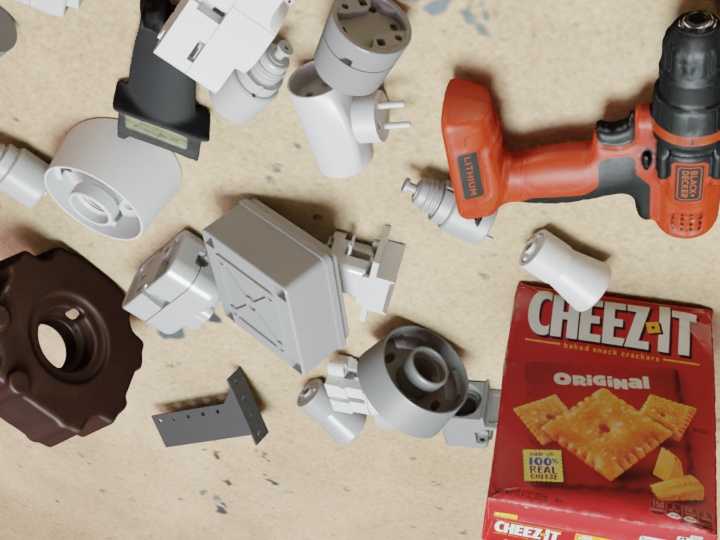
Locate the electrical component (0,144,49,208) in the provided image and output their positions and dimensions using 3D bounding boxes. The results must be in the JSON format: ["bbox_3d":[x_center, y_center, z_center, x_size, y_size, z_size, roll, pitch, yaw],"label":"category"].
[{"bbox_3d":[-0.289,-0.084,0.889,0.078,0.040,0.040,36,137,-24],"label":"electrical component"}]

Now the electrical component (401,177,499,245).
[{"bbox_3d":[0.069,-0.049,0.815,0.078,0.040,0.040,23,140,-10],"label":"electrical component"}]

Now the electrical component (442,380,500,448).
[{"bbox_3d":[0.101,0.139,1.029,0.081,0.042,0.063,3,141,16],"label":"electrical component"}]

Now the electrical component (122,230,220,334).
[{"bbox_3d":[-0.159,0.014,0.955,0.059,0.053,0.095,35,137,-22],"label":"electrical component"}]

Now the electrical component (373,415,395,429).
[{"bbox_3d":[0.041,0.138,1.051,0.046,0.040,0.040,-3,138,29],"label":"electrical component"}]

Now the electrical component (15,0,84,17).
[{"bbox_3d":[-0.194,-0.218,0.680,0.061,0.061,0.096,21,141,-7],"label":"electrical component"}]

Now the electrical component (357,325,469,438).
[{"bbox_3d":[0.046,0.100,0.960,0.099,0.099,0.064,28,133,-15],"label":"electrical component"}]

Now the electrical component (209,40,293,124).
[{"bbox_3d":[-0.074,-0.135,0.758,0.040,0.040,0.078,34,137,-22],"label":"electrical component"}]

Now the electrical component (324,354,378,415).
[{"bbox_3d":[0.002,0.112,1.027,0.055,0.048,0.066,8,141,21],"label":"electrical component"}]

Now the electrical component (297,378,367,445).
[{"bbox_3d":[-0.031,0.139,1.074,0.065,0.044,0.044,42,134,-22],"label":"electrical component"}]

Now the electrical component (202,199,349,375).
[{"bbox_3d":[-0.068,0.013,0.881,0.109,0.056,0.108,34,149,33],"label":"electrical component"}]

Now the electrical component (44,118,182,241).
[{"bbox_3d":[-0.203,-0.072,0.876,0.099,0.064,0.099,20,150,12],"label":"electrical component"}]

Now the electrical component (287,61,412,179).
[{"bbox_3d":[-0.003,-0.108,0.765,0.079,0.043,0.077,-1,138,19],"label":"electrical component"}]

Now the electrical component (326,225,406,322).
[{"bbox_3d":[0.000,0.000,0.896,0.064,0.042,0.081,17,141,4],"label":"electrical component"}]

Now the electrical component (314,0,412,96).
[{"bbox_3d":[0.000,-0.148,0.709,0.055,0.055,0.047,22,144,-9],"label":"electrical component"}]

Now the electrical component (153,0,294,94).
[{"bbox_3d":[-0.084,-0.165,0.693,0.056,0.050,0.089,32,110,-20],"label":"electrical component"}]

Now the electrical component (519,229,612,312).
[{"bbox_3d":[0.158,-0.002,0.843,0.065,0.044,0.044,32,138,-13],"label":"electrical component"}]
